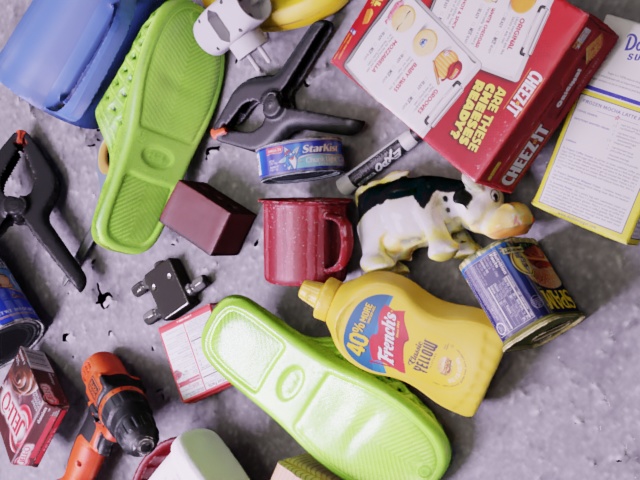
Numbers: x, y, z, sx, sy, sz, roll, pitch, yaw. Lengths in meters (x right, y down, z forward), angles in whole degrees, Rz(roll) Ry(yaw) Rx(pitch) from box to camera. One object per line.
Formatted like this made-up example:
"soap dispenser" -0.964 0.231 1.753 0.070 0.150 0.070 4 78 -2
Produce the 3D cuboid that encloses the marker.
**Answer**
"marker" 0.066 -0.083 1.031 0.121 0.020 0.020 -35 73 25

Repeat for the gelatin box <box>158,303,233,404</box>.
"gelatin box" -0.124 0.120 1.132 0.073 0.030 0.089 -27 76 25

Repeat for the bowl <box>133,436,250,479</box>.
"bowl" -0.120 0.281 1.113 0.162 0.055 0.162 0 89 30

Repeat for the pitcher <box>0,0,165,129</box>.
"pitcher" -0.236 -0.246 1.143 0.149 0.144 0.243 37 104 12

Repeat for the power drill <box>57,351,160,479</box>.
"power drill" -0.233 0.235 1.143 0.185 0.057 0.188 41 113 58

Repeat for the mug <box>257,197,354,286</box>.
"mug" -0.007 0.001 1.028 0.117 0.093 0.081 6 97 51

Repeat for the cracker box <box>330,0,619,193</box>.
"cracker box" 0.129 -0.168 0.944 0.214 0.072 0.164 45 111 36

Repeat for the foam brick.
"foam brick" -0.117 -0.023 1.117 0.078 0.052 0.051 32 105 25

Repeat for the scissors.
"scissors" -0.254 -0.045 1.217 0.202 0.016 0.096 -42 69 23

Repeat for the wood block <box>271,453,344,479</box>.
"wood block" -0.022 0.321 1.037 0.091 0.090 0.206 28 103 28

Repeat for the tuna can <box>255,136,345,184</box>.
"tuna can" -0.019 -0.077 1.042 0.086 0.086 0.034 -9 87 29

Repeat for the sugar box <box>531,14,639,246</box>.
"sugar box" 0.257 -0.093 0.908 0.093 0.048 0.176 26 99 28

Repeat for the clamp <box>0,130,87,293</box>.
"clamp" -0.338 -0.028 1.225 0.164 0.036 0.210 5 66 -1

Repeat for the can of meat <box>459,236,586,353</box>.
"can of meat" 0.174 0.046 0.922 0.058 0.101 0.084 -37 70 25

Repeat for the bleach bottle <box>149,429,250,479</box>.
"bleach bottle" -0.172 0.307 1.075 0.251 0.068 0.103 -48 67 23

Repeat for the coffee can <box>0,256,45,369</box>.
"coffee can" -0.402 0.071 1.251 0.103 0.102 0.140 -45 69 22

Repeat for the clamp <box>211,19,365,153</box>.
"clamp" -0.033 -0.130 1.079 0.172 0.039 0.120 -33 68 29

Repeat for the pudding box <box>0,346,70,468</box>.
"pudding box" -0.333 0.191 1.223 0.090 0.039 0.114 -60 36 15

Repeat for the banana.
"banana" -0.036 -0.245 1.085 0.198 0.037 0.069 -11 66 28

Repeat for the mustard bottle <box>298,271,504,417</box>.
"mustard bottle" 0.070 0.081 0.972 0.192 0.058 0.096 23 118 10
